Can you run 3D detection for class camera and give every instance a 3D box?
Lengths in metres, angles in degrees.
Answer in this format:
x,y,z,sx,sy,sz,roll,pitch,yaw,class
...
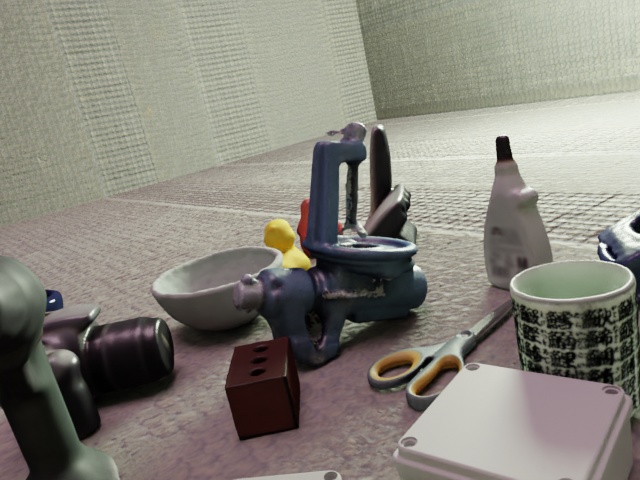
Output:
x,y,z,sx,sy,sz,roll,pitch,yaw,class
-0.225,0.118,0.572,0.137,0.101,0.143,-13,15,-1,camera

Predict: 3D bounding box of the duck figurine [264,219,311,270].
x,y,z,sx,sy,sz,roll,pitch,yaw,class
-0.059,0.014,0.849,0.077,0.086,0.105,-8,16,15,duck figurine

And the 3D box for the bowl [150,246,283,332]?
x,y,z,sx,sy,sz,roll,pitch,yaw,class
-0.120,0.068,0.720,0.167,0.075,0.167,-11,15,3,bowl

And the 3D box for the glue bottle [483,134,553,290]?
x,y,z,sx,sy,sz,roll,pitch,yaw,class
0.210,-0.029,0.624,0.037,0.173,0.077,-21,17,-28,glue bottle

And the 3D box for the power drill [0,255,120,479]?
x,y,z,sx,sy,sz,roll,pitch,yaw,class
-0.205,0.104,0.400,0.076,0.208,0.228,-20,17,-26,power drill

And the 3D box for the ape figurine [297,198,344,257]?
x,y,z,sx,sy,sz,roll,pitch,yaw,class
-0.007,-0.024,0.932,0.077,0.092,0.076,-1,19,36,ape figurine

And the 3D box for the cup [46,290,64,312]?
x,y,z,sx,sy,sz,roll,pitch,yaw,class
-0.334,0.118,0.669,0.092,0.095,0.117,-23,18,-34,cup

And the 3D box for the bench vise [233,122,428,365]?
x,y,z,sx,sy,sz,roll,pitch,yaw,class
0.014,0.003,0.574,0.121,0.220,0.208,3,21,44,bench vise

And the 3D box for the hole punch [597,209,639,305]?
x,y,z,sx,sy,sz,roll,pitch,yaw,class
0.330,0.004,0.568,0.101,0.091,0.109,-8,16,16,hole punch

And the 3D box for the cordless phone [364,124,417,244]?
x,y,z,sx,sy,sz,roll,pitch,yaw,class
0.090,-0.079,0.876,0.094,0.185,0.147,-10,15,9,cordless phone
